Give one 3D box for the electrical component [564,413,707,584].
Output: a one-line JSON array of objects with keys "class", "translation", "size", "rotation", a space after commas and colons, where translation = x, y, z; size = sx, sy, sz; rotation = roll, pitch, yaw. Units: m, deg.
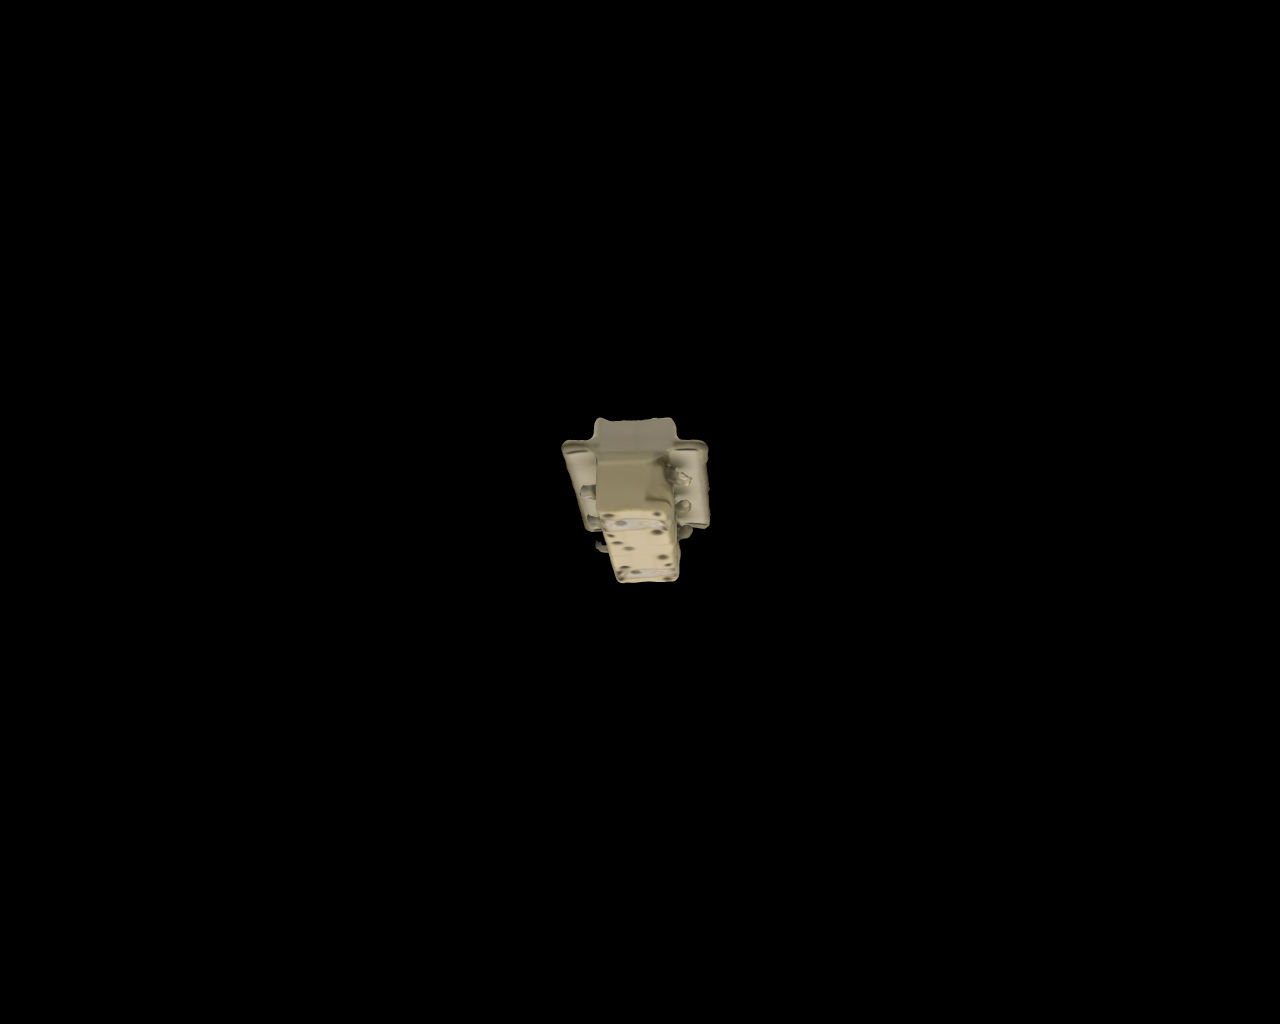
[{"class": "electrical component", "translation": [0.001, -0.003, 0.650], "size": [0.079, 0.063, 0.121], "rotation": [-1, -23, 3]}]
